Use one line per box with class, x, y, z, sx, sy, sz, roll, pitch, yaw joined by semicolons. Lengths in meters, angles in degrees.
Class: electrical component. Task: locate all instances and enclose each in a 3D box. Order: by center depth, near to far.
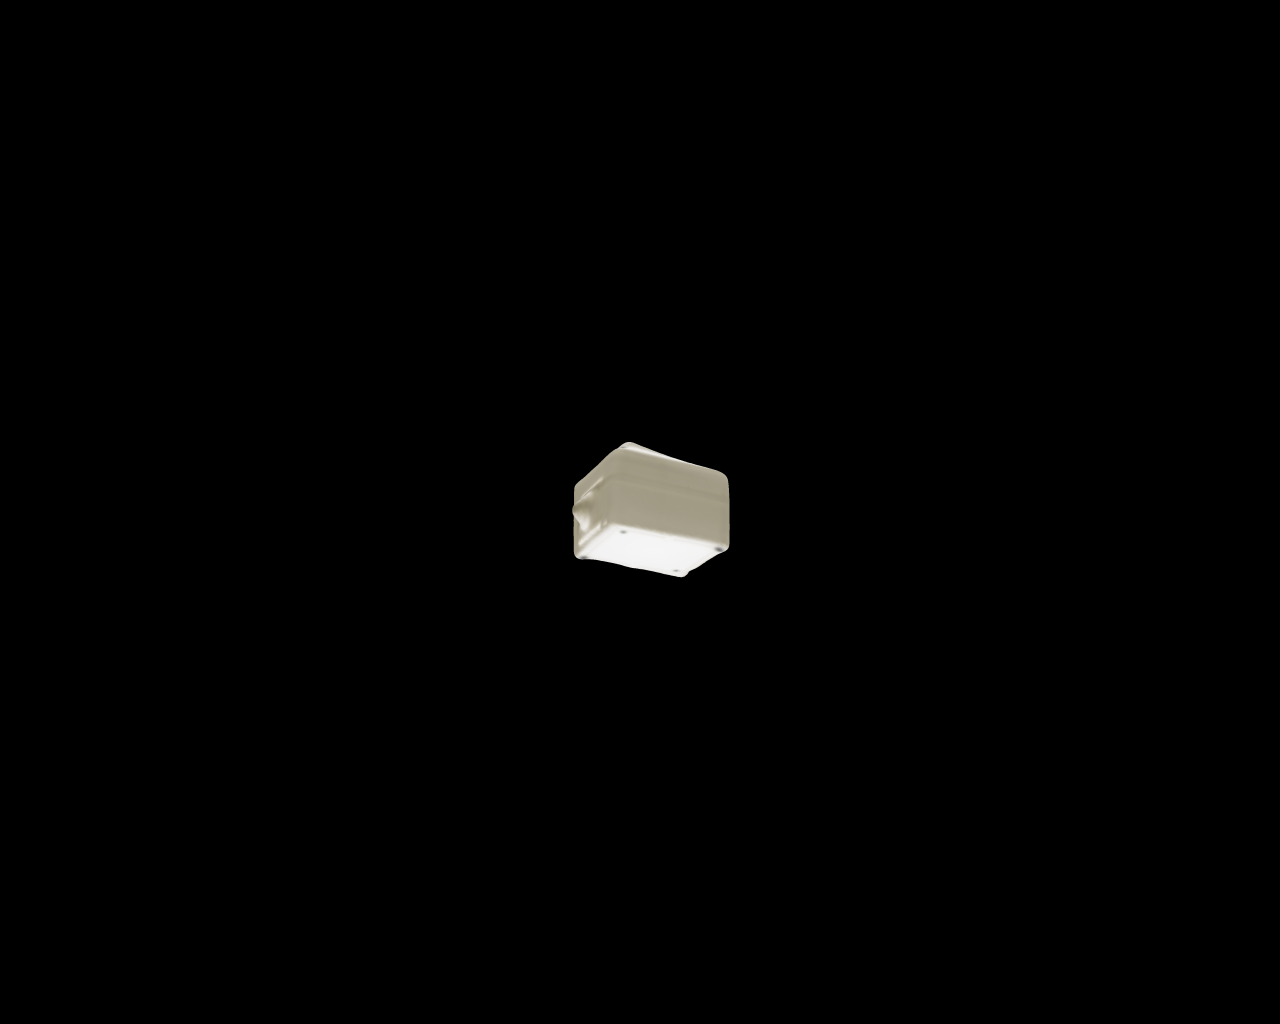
electrical component;0.001;-0.003;0.650;0.096;0.061;0.061;12;-27;-25
